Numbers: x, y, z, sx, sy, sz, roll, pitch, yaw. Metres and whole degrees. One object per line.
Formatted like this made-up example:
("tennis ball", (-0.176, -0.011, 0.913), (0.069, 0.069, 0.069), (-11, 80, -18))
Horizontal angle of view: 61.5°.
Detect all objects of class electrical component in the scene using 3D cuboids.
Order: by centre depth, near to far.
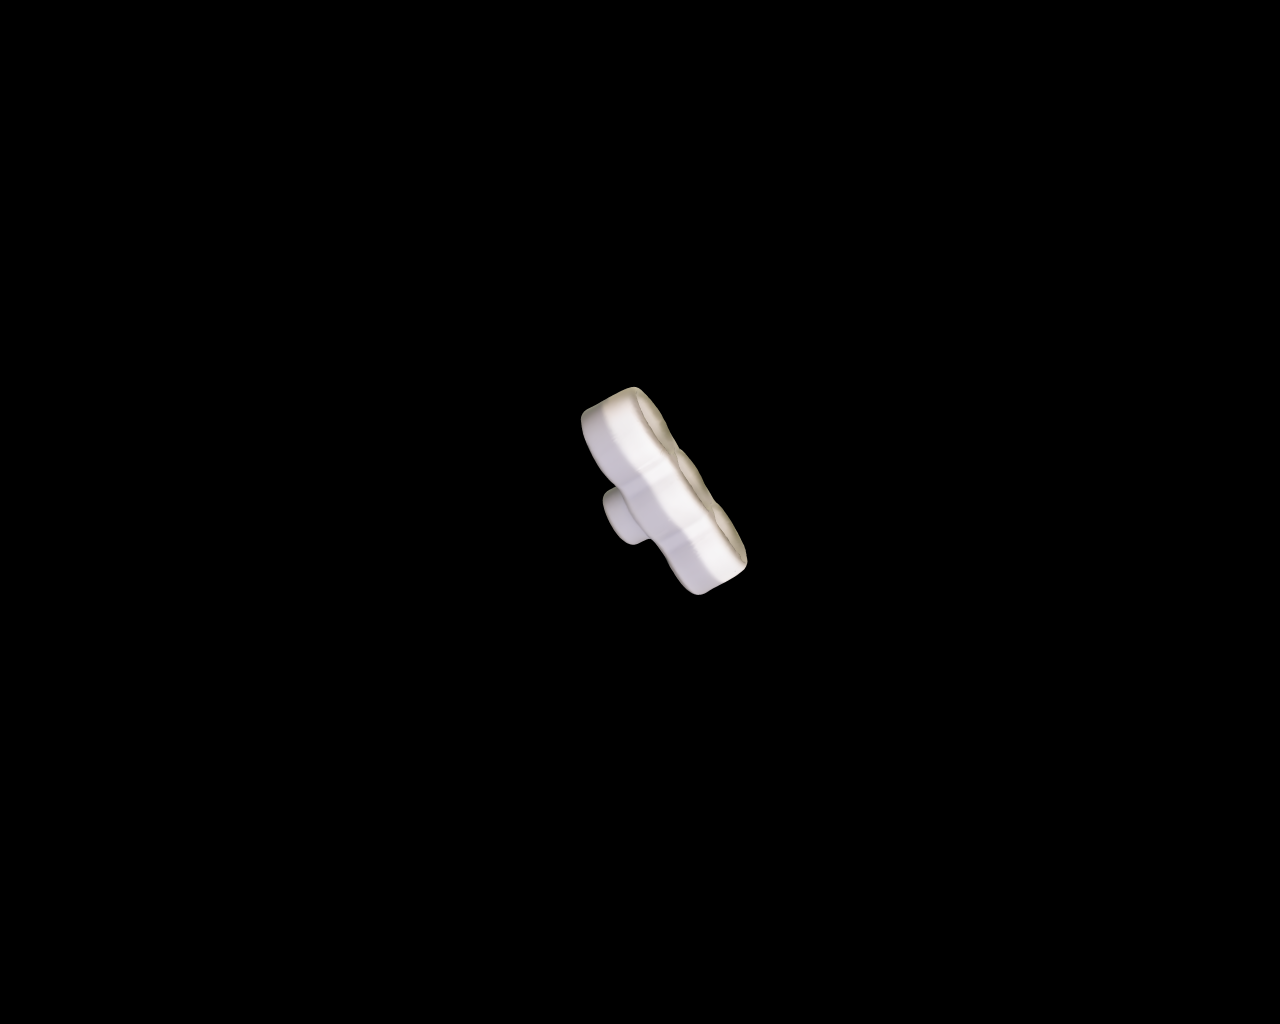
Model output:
("electrical component", (0.001, -0.003, 0.650), (0.073, 0.138, 0.052), (-29, 24, 14))
